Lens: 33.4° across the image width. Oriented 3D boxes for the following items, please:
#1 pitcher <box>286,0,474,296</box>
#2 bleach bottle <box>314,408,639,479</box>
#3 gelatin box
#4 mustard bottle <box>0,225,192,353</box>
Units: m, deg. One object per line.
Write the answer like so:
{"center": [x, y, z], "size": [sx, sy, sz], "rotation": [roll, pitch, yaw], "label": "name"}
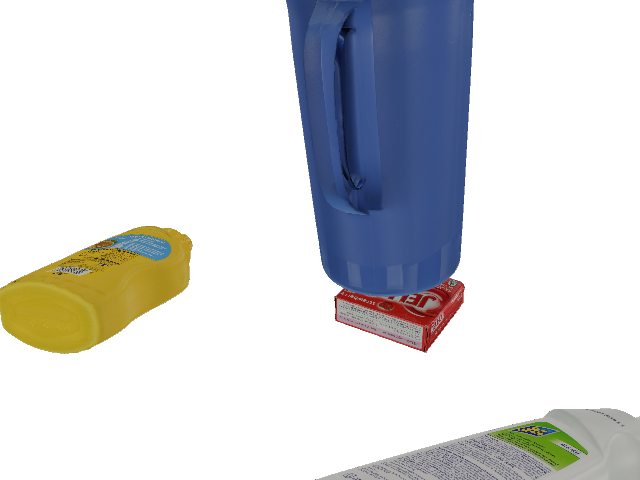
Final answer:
{"center": [0.042, -0.080, 0.767], "size": [0.149, 0.243, 0.145], "rotation": [-14, 29, -17], "label": "pitcher"}
{"center": [0.112, 0.144, 0.596], "size": [0.250, 0.068, 0.103], "rotation": [-10, 21, -31], "label": "bleach bottle"}
{"center": [0.067, 0.052, 0.910], "size": [0.089, 0.030, 0.073], "rotation": [17, 37, 26], "label": "gelatin box"}
{"center": [-0.162, 0.030, 0.863], "size": [0.096, 0.058, 0.191], "rotation": [4, 19, 26], "label": "mustard bottle"}
